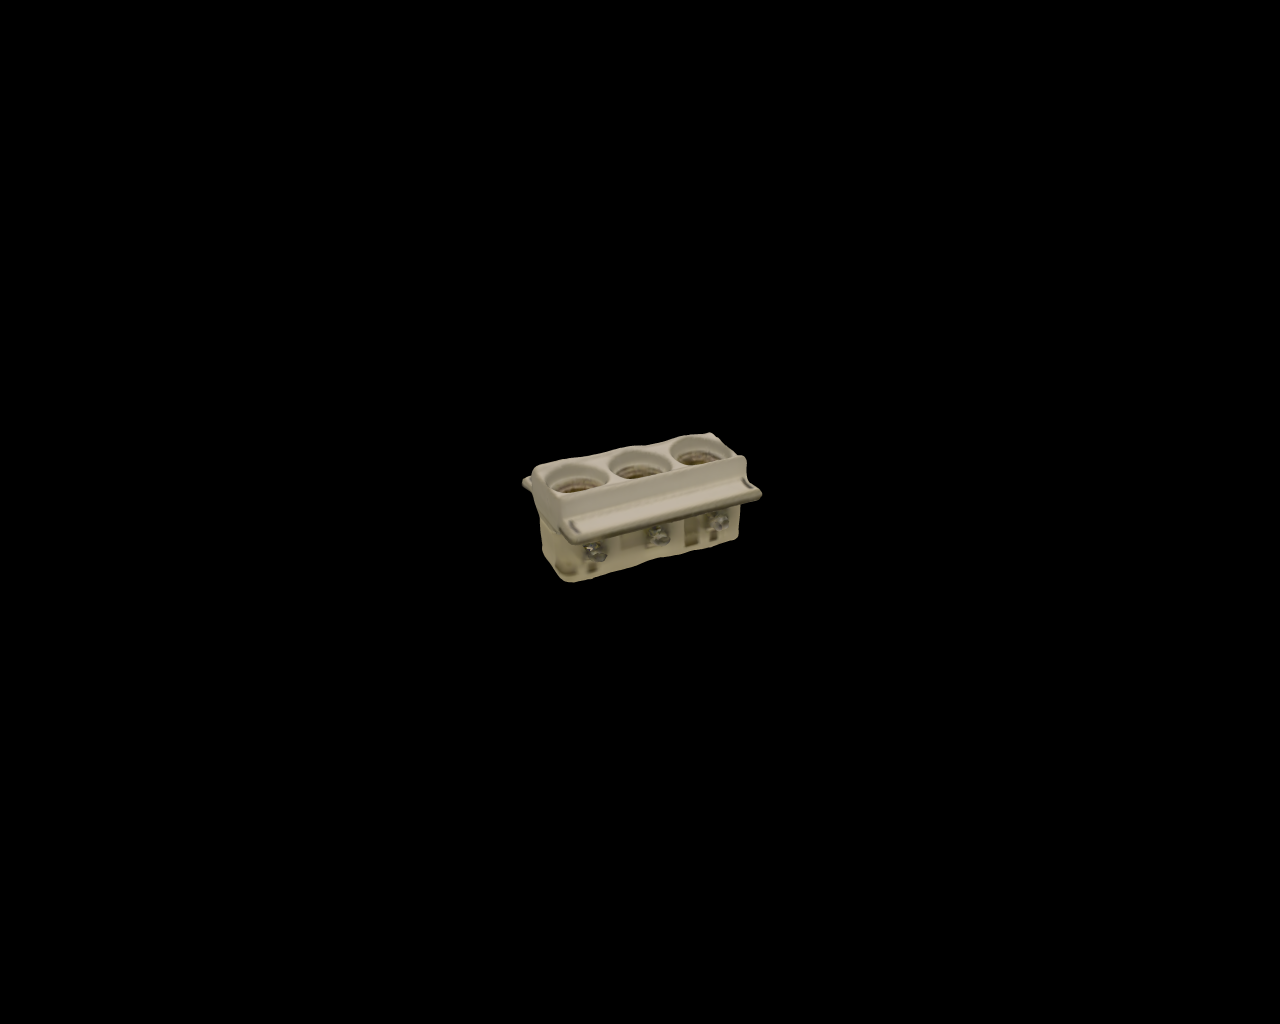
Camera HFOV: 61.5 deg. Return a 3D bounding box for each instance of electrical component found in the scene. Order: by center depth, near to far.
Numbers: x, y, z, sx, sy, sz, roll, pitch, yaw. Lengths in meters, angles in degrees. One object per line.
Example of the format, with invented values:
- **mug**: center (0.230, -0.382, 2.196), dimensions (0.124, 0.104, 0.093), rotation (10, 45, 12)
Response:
- **electrical component**: center (0.001, -0.003, 0.650), dimensions (0.121, 0.063, 0.079), rotation (-13, 32, -22)
